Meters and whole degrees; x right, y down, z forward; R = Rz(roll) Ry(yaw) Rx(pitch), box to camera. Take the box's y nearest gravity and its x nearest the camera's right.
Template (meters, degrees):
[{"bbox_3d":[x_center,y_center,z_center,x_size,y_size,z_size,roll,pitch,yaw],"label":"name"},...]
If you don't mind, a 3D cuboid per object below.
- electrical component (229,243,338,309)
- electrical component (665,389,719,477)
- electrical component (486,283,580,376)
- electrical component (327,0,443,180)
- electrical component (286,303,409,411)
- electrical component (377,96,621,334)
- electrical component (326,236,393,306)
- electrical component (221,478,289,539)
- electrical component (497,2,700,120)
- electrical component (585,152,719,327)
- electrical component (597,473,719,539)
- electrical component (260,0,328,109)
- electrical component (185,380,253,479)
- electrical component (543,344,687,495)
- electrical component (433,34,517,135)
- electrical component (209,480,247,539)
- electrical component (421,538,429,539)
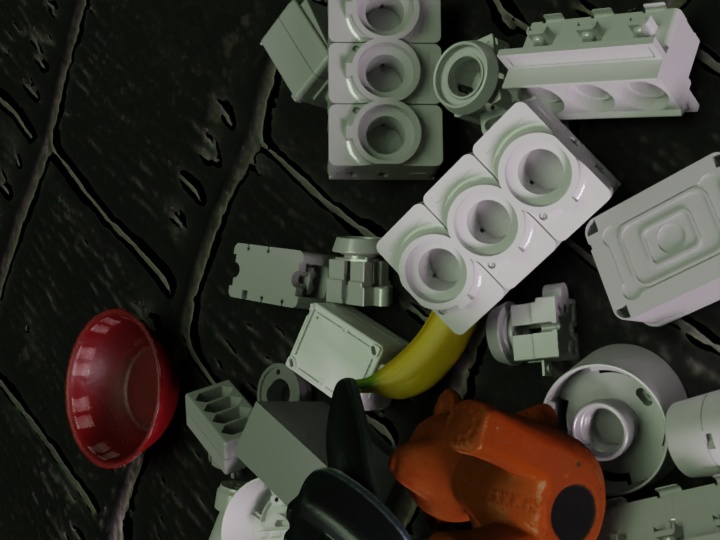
[{"bbox_3d":[-0.065,0.006,0.960,0.089,0.056,0.050,8,90,42],"label":"electrical component"},{"bbox_3d":[0.228,0.104,0.685,0.047,0.055,0.055,-21,71,42],"label":"electrical component"},{"bbox_3d":[0.127,0.045,0.790,0.055,0.048,0.066,-9,78,34],"label":"electrical component"},{"bbox_3d":[0.019,-0.152,0.871,0.089,0.061,0.150,0,83,-3],"label":"electrical component"},{"bbox_3d":[-0.001,0.075,0.895,0.096,0.061,0.061,31,105,32],"label":"electrical component"},{"bbox_3d":[0.096,-0.037,0.761,0.089,0.062,0.150,47,112,5],"label":"electrical component"},{"bbox_3d":[0.000,0.000,0.910,0.066,0.048,0.055,6,96,43],"label":"electrical component"},{"bbox_3d":[-0.063,0.226,0.925,0.099,0.064,0.099,-6,81,42],"label":"electrical component"},{"bbox_3d":[0.171,-0.145,0.759,0.121,0.079,0.063,5,66,42],"label":"electrical component"},{"bbox_3d":[0.217,-0.018,0.707,0.113,0.057,0.078,-31,65,35],"label":"electrical component"},{"bbox_3d":[0.208,0.173,0.681,0.121,0.079,0.063,-24,49,38],"label":"electrical component"},{"bbox_3d":[-0.033,-0.187,0.951,0.061,0.062,0.096,-47,56,28],"label":"electrical component"},{"bbox_3d":[-0.122,0.159,0.997,0.083,0.047,0.075,40,137,45],"label":"electrical component"},{"bbox_3d":[0.175,0.104,0.742,0.099,0.064,0.099,4,97,33],"label":"electrical component"},{"bbox_3d":[0.094,-0.145,0.835,0.058,0.057,0.078,-17,74,40],"label":"electrical component"},{"bbox_3d":[-0.112,0.224,0.983,0.045,0.045,0.055,10,91,42],"label":"electrical component"},{"bbox_3d":[0.064,0.278,0.786,0.062,0.089,0.150,3,87,42],"label":"electrical component"}]
